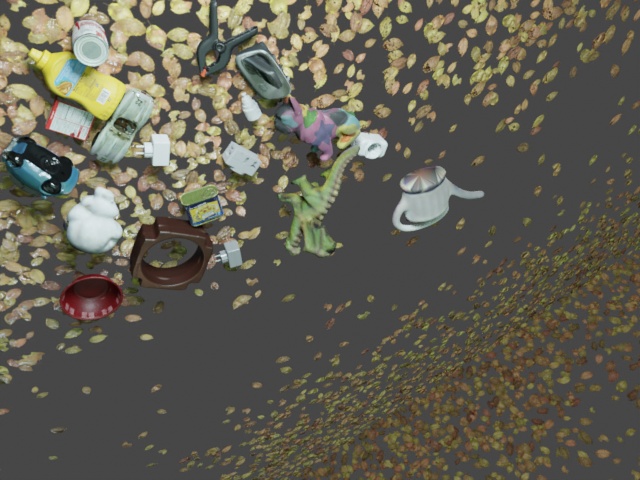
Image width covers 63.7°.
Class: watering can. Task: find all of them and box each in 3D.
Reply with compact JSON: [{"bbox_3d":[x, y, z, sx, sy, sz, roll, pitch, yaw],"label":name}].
[{"bbox_3d":[0.389,-0.152,1.709,0.349,0.106,0.219,-25,133,-8],"label":"watering can"}]

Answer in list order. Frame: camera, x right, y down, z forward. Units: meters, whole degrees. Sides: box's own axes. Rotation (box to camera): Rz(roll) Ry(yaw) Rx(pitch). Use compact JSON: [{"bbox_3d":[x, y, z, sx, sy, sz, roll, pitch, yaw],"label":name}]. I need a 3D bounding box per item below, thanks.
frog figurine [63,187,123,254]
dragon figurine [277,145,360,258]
[{"bbox_3d":[-0.555,-0.046,1.289,0.136,0.125,0.157,36,117,-22],"label":"frog figurine"},{"bbox_3d":[0.004,-0.072,1.437,0.122,0.246,0.404,-3,161,-37],"label":"dragon figurine"}]
